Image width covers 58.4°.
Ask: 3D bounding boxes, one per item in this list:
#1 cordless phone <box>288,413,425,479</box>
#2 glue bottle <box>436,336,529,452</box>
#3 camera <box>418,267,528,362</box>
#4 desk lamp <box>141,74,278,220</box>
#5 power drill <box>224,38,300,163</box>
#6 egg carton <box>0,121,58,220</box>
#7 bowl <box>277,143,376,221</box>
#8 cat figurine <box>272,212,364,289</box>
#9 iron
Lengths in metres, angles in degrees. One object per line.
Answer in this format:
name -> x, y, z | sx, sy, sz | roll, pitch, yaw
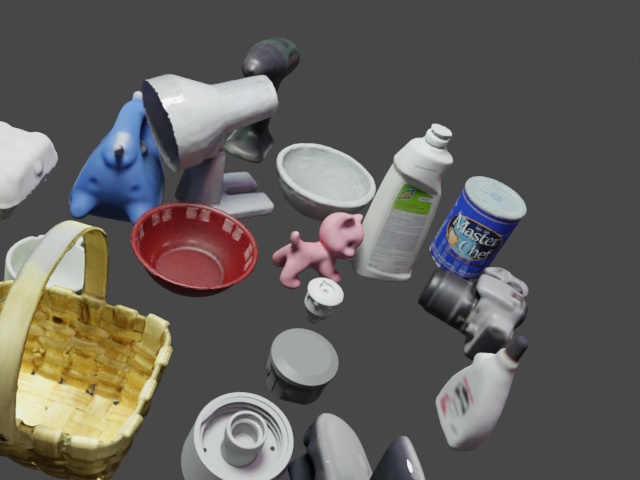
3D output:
cordless phone -> 0.043, 0.209, 0.519 | 0.094, 0.185, 0.147 | 2, 42, -25
glue bottle -> 0.188, 0.166, 0.653 | 0.037, 0.173, 0.078 | 6, 40, -20
camera -> 0.222, 0.084, 0.828 | 0.136, 0.101, 0.143 | 30, 38, 9
desk lamp -> -0.150, -0.133, 0.808 | 0.204, 0.213, 0.117 | -12, 49, -37
power drill -> -0.098, -0.242, 0.969 | 0.075, 0.208, 0.230 | 22, 38, -1
egg carton -> -0.416, -0.093, 0.745 | 0.107, 0.069, 0.150 | 16, 38, -8
bowl -> 0.001, -0.082, 0.937 | 0.168, 0.074, 0.167 | 14, 38, -11
cat figurine -> 0.007, 0.003, 0.803 | 0.128, 0.117, 0.067 | -5, 45, -31
iron -> -0.271, -0.134, 0.808 | 0.119, 0.141, 0.258 | 10, 39, -16
